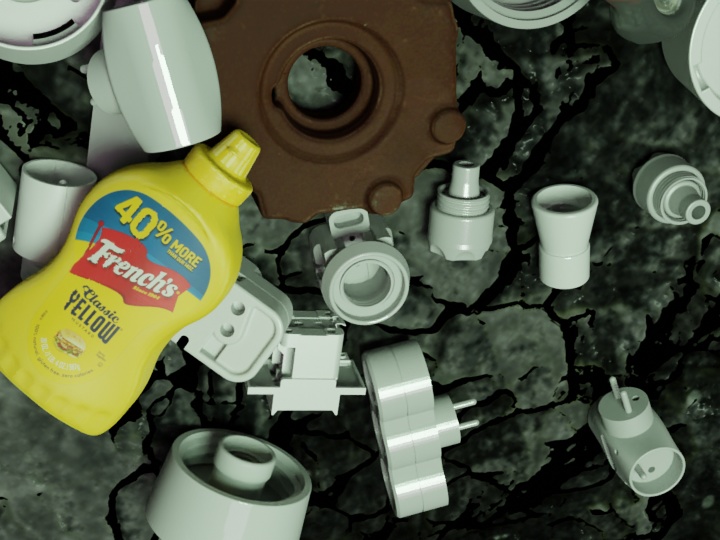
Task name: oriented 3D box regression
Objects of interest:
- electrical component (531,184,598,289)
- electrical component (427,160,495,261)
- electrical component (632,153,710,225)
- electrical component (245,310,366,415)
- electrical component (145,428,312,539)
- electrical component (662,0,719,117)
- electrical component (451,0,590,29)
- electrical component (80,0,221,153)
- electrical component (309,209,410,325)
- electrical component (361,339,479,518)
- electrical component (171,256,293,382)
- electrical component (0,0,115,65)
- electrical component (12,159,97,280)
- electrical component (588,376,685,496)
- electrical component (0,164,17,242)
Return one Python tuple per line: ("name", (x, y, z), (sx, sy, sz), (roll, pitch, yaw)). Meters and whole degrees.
("electrical component", (0.140, -0.020, 0.734), (0.044, 0.044, 0.065), (-12, 123, -8))
("electrical component", (0.067, -0.040, 0.704), (0.043, 0.043, 0.062), (-3, 116, -12))
("electrical component", (0.213, -0.051, 0.724), (0.043, 0.062, 0.043), (-6, 117, -11))
("electrical component", (-0.038, 0.061, 0.730), (0.081, 0.042, 0.063), (2, 114, -15))
("electrical component", (-0.085, 0.147, 0.728), (0.108, 0.108, 0.060), (14, 106, -20))
("electrical component", (0.244, -0.153, 0.681), (0.108, 0.060, 0.108), (-6, 117, -11))
("electrical component", (0.097, -0.193, 0.625), (0.108, 0.060, 0.108), (-6, 117, -11))
("electrical component", (-0.121, -0.105, 0.587), (0.079, 0.043, 0.077), (-2, 111, 32))
("electrical component", (0.000, 0.000, 0.700), (0.058, 0.057, 0.078), (-14, 119, -7))
("electrical component", (0.049, 0.110, 0.771), (0.074, 0.052, 0.138), (-14, 119, -7))
("electrical component", (-0.092, 0.020, 0.677), (0.095, 0.059, 0.053), (36, 103, -4))
("electrical component", (-0.181, -0.162, 0.579), (0.099, 0.064, 0.099), (-2, 100, -13))
("electrical component", (-0.187, -0.022, 0.651), (0.043, 0.043, 0.081), (7, 114, -17))
("electrical component", (0.199, 0.114, 0.795), (0.043, 0.077, 0.079), (-24, 119, -1))
("electrical component", (-0.242, -0.058, 0.609), (0.061, 0.061, 0.096), (-24, 119, -1))
